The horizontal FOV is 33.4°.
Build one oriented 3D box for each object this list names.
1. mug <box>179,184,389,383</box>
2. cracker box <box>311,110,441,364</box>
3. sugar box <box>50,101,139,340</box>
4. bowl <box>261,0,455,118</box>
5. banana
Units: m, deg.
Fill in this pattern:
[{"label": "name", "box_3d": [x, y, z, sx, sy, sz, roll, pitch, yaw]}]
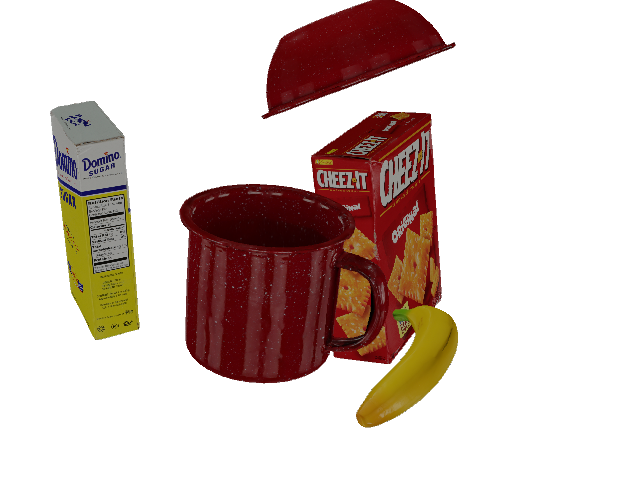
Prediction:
[{"label": "mug", "box_3d": [-0.020, 0.026, 0.573, 0.117, 0.081, 0.093, 12, 24, 15]}, {"label": "cracker box", "box_3d": [0.064, -0.007, 1.081, 0.072, 0.214, 0.164, 5, 24, 25]}, {"label": "sugar box", "box_3d": [-0.187, -0.017, 0.882, 0.048, 0.176, 0.093, -14, 30, -21]}, {"label": "bowl", "box_3d": [0.020, -0.148, 0.834, 0.162, 0.055, 0.162, -21, 7, 2]}, {"label": "banana", "box_3d": [0.082, 0.101, 0.916, 0.070, 0.037, 0.197, -26, 12, 22]}]
